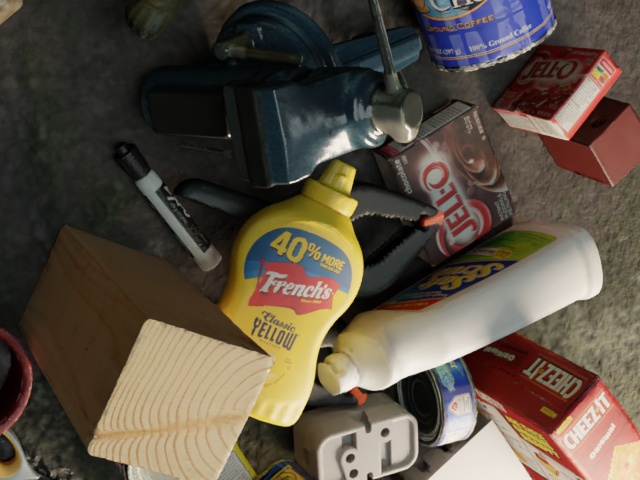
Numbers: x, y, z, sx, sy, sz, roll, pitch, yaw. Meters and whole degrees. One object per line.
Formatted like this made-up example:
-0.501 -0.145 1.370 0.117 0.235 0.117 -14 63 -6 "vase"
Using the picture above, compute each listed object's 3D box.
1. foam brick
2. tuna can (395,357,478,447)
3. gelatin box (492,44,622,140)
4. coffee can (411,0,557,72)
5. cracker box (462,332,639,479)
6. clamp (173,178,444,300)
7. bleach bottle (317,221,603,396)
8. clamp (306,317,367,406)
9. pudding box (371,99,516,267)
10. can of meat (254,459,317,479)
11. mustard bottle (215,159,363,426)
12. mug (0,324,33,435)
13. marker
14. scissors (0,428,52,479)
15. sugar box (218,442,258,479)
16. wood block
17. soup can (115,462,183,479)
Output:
0.235 -0.089 0.920 0.053 0.078 0.051 -43 121 -9 "foam brick"
0.098 0.133 0.916 0.033 0.086 0.086 -9 110 -23 "tuna can"
0.193 -0.124 0.881 0.030 0.089 0.073 41 85 -27 "gelatin box"
0.110 -0.213 0.804 0.102 0.103 0.140 -32 118 -15 "coffee can"
0.221 0.176 0.946 0.072 0.164 0.213 -46 120 -10 "cracker box"
-0.005 0.001 0.820 0.209 0.036 0.164 -24 108 -15 "clamp"
0.109 0.060 0.869 0.250 0.103 0.068 -26 109 -29 "bleach bottle"
-0.017 0.072 0.868 0.171 0.039 0.120 35 90 -31 "clamp"
0.104 -0.047 0.889 0.090 0.039 0.113 -33 117 -13 "pudding box"
-0.030 0.228 0.831 0.102 0.084 0.057 -39 120 -19 "can of meat"
-0.023 0.031 0.769 0.096 0.058 0.191 25 92 -14 "mustard bottle"
-0.262 0.087 0.723 0.117 0.082 0.093 -14 112 -23 "mug"
-0.114 -0.025 0.798 0.020 0.020 0.121 -41 119 -10 "marker"
-0.225 0.205 0.818 0.096 0.016 0.201 -44 120 -6 "scissors"
-0.074 0.247 0.890 0.093 0.048 0.176 -36 121 -15 "sugar box"
-0.125 0.069 0.714 0.090 0.206 0.090 23 95 -31 "wood block"
-0.127 0.144 0.797 0.068 0.102 0.068 -8 110 -24 "soup can"
